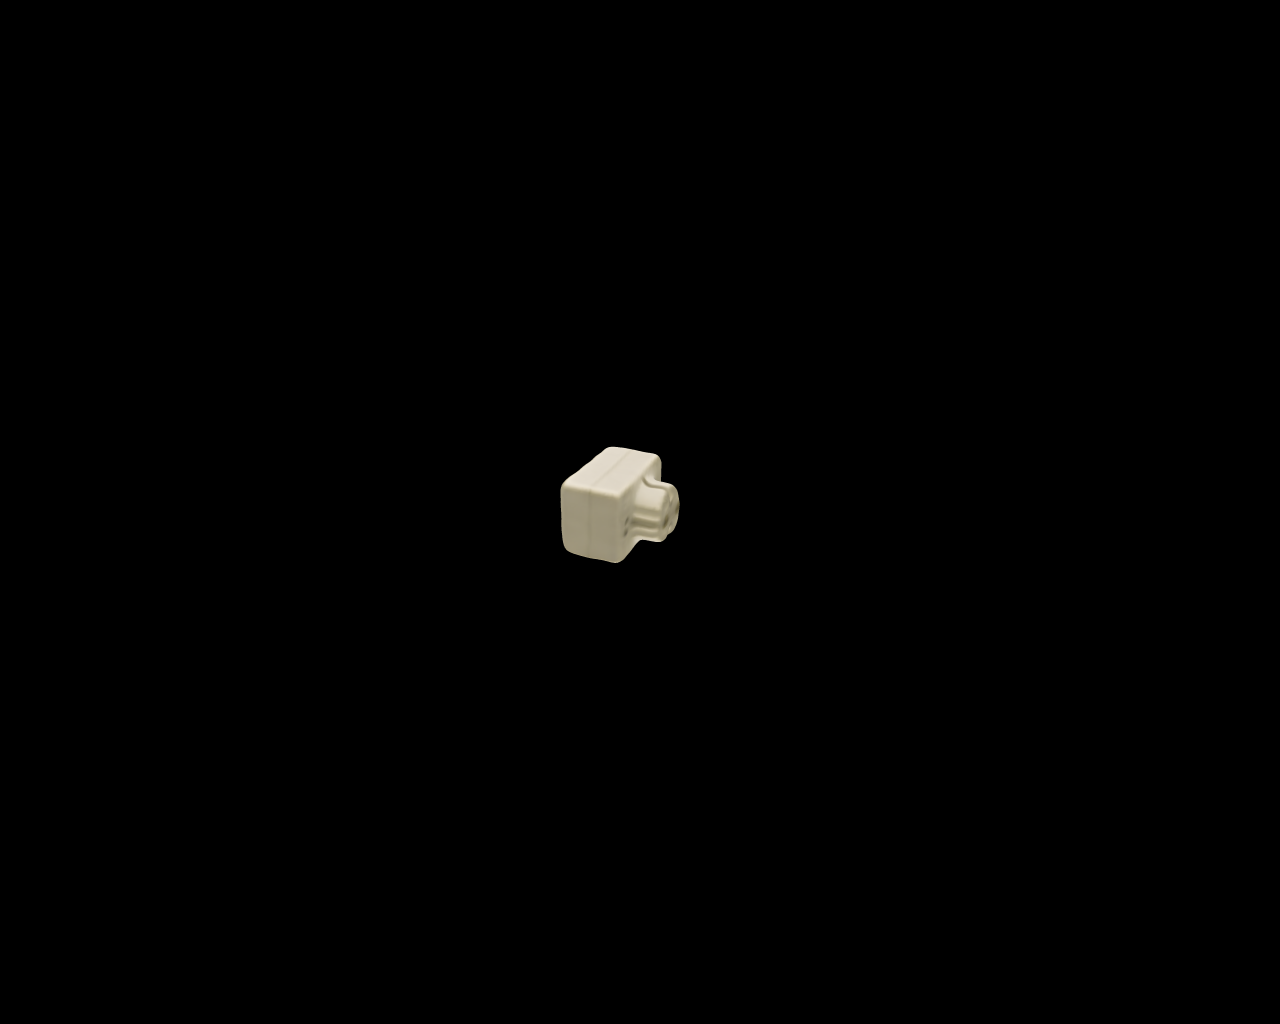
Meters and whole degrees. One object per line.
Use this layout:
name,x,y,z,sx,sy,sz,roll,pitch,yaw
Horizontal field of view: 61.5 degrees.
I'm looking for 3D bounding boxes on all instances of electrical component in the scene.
electrical component,0.001,-0.003,0.650,0.077,0.047,0.066,11,29,21
